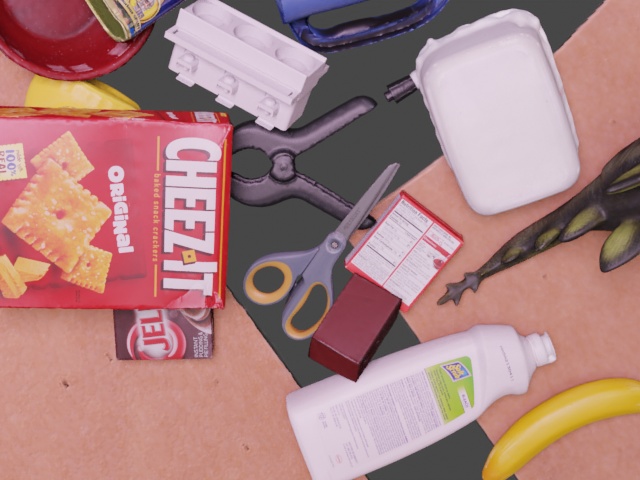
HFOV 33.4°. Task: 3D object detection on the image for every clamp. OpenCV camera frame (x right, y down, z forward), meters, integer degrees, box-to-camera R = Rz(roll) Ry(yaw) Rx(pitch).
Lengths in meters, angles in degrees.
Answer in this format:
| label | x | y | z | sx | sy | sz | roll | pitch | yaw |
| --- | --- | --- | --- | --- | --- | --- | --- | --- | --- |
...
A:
| label | x | y | z | sx | sy | sz | roll | pitch | yaw |
| --- | --- | --- | --- | --- | --- | --- | --- | --- | --- |
| clamp | -0.026 | -0.059 | 0.962 | 0.171 | 0.039 | 0.120 | -8 | 96 | 5 |

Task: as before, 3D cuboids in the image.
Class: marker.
| label | x | y | z | sx | sy | sz | roll | pitch | yaw |
| --- | --- | --- | --- | --- | --- | --- | --- | --- | --- |
| marker | 0.112 | -0.157 | 0.952 | 0.121 | 0.020 | 0.020 | -30 | 102 | 5 |

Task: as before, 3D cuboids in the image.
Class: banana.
| label | x | y | z | sx | sy | sz | roll | pitch | yaw |
| --- | --- | --- | --- | --- | --- | --- | --- | --- | --- |
| banana | 0.242 | 0.176 | 1.020 | 0.198 | 0.037 | 0.069 | -20 | 101 | 3 |

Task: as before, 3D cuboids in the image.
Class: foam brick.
| label | x | y | z | sx | sy | sz | roll | pitch | yaw |
| --- | --- | --- | --- | --- | --- | --- | --- | --- | --- |
| foam brick | 0.032 | 0.080 | 0.965 | 0.051 | 0.053 | 0.078 | 31 | 68 | 10 |

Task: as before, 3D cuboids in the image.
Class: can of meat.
| label | x | y | z | sx | sy | sz | roll | pitch | yaw |
| --- | --- | --- | --- | --- | --- | --- | --- | --- | --- |
| can of meat | -0.155 | -0.224 | 0.865 | 0.084 | 0.058 | 0.102 | -39 | 114 | -16 |

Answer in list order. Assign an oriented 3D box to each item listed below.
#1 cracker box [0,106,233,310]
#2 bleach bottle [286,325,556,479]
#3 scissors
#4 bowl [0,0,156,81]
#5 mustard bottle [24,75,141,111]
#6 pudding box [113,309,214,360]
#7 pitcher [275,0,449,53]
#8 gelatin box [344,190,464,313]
| label | x | y | z | sx | sy | sz | roll | pitch | yaw |
| --- | --- | --- | --- | --- | --- | --- | --- | --- | --- |
| cracker box | -0.183 | -0.026 | 0.894 | 0.213 | 0.072 | 0.164 | 1 | 105 | -9 |
| bleach bottle | 0.100 | 0.149 | 0.999 | 0.251 | 0.068 | 0.102 | -20 | 103 | 1 |
| scissors | -0.006 | 0.001 | 0.962 | 0.096 | 0.016 | 0.202 | 22 | 117 | 3 |
| bowl | -0.218 | -0.215 | 0.897 | 0.161 | 0.055 | 0.162 | -4 | 99 | -28 |
| mustard bottle | -0.243 | -0.057 | 0.947 | 0.096 | 0.058 | 0.192 | 29 | 101 | -12 |
| pudding box | -0.144 | 0.054 | 0.984 | 0.090 | 0.039 | 0.113 | -1 | 103 | -1 |
| pitcher | 0.069 | -0.258 | 0.882 | 0.243 | 0.149 | 0.145 | -12 | 81 | -2 |
| gelatin box | 0.077 | 0.010 | 0.984 | 0.073 | 0.030 | 0.089 | 37 | 100 | -7 |
